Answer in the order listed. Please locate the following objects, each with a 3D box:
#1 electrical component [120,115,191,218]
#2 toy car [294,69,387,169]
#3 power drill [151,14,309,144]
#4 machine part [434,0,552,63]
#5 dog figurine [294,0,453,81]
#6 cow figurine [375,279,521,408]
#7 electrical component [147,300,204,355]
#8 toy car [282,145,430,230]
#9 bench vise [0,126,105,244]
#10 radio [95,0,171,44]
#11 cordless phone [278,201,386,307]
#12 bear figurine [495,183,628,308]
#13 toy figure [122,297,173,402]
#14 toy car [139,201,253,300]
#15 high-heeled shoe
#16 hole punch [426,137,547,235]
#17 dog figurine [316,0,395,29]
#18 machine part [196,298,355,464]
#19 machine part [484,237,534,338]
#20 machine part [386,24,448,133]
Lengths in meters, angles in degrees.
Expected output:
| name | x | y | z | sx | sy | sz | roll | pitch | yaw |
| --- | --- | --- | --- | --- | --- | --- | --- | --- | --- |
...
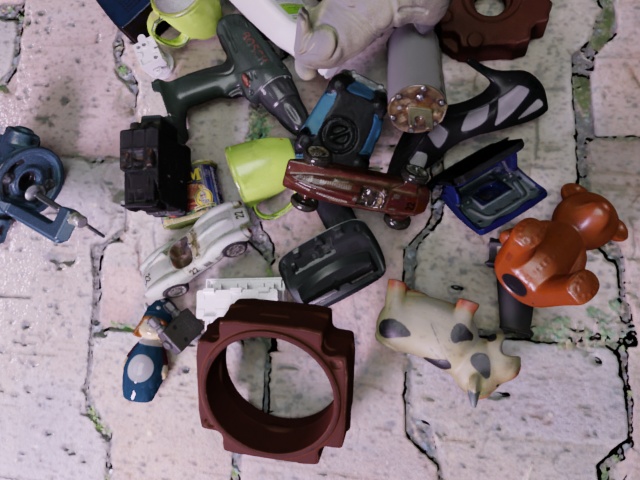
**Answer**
| name | x | y | z | sx | sy | sz | roll | pitch | yaw |
| --- | --- | --- | --- | --- | --- | --- | --- | --- | --- |
| electrical component | -0.226 | -0.102 | 0.747 | 0.058 | 0.115 | 0.134 | -1 | 87 | 7 |
| toy car | 0.028 | -0.156 | 0.773 | 0.109 | 0.103 | 0.161 | 22 | 93 | -8 |
| power drill | -0.144 | -0.223 | 0.829 | 0.207 | 0.086 | 0.232 | -26 | 76 | 9 |
| machine part | 0.251 | -0.348 | 0.790 | 0.179 | 0.056 | 0.179 | -1 | 80 | 9 |
| dog figurine | 0.069 | -0.287 | 0.722 | 0.191 | 0.121 | 0.172 | 14 | 123 | 0 |
| cow figurine | 0.168 | 0.138 | 0.716 | 0.195 | 0.085 | 0.127 | 18 | 86 | 15 |
| electrical component | -0.205 | 0.136 | 0.790 | 0.021 | 0.063 | 0.094 | -30 | 104 | 42 |
| toy car | 0.052 | -0.067 | 0.719 | 0.202 | 0.053 | 0.089 | 10 | 127 | -14 |
| bench vise | -0.464 | -0.054 | 0.840 | 0.241 | 0.128 | 0.223 | 26 | 86 | 20 |
| radio | -0.266 | -0.445 | 0.889 | 0.229 | 0.073 | 0.131 | -44 | 76 | 0 |
| cordless phone | -0.002 | -0.002 | 0.781 | 0.147 | 0.088 | 0.184 | -29 | 67 | 5 |
| bear figurine | 0.317 | -0.003 | 0.671 | 0.196 | 0.132 | 0.120 | -36 | 78 | -14 |
| toy figure | -0.252 | 0.161 | 0.803 | 0.064 | 0.058 | 0.154 | 16 | 81 | -27 |
| toy car | -0.183 | 0.016 | 0.790 | 0.202 | 0.056 | 0.073 | -34 | 56 | 16 |
| high-heeled shoe | 0.209 | -0.143 | 0.775 | 0.145 | 0.086 | 0.248 | 30 | 107 | -17 |
| hole punch | 0.226 | -0.074 | 0.729 | 0.142 | 0.116 | 0.092 | -34 | 102 | 2 |
| dog figurine | 0.046 | -0.414 | 0.814 | 0.219 | 0.108 | 0.191 | 37 | 87 | 9 |
| machine part | -0.057 | 0.186 | 0.712 | 0.201 | 0.087 | 0.201 | 5 | 108 | 10 |
| machine part | 0.267 | 0.064 | 0.734 | 0.084 | 0.039 | 0.139 | 0 | 79 | 1 |
| machine part | 0.131 | -0.228 | 0.743 | 0.079 | 0.079 | 0.243 | -3 | 49 | 10 |
